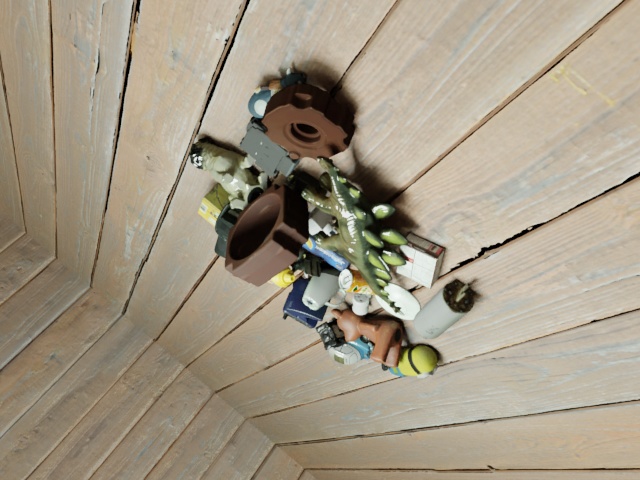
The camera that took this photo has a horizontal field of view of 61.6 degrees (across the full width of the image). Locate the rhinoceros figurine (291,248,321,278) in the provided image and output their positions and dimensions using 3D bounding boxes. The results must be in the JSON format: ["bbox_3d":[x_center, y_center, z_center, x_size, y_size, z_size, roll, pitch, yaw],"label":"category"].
[{"bbox_3d":[-0.084,0.043,1.443,0.191,0.073,0.111,17,141,32],"label":"rhinoceros figurine"}]

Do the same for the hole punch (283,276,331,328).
[{"bbox_3d":[-0.031,0.172,1.503,0.116,0.142,0.092,30,151,-11],"label":"hole punch"}]

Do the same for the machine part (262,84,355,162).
[{"bbox_3d":[-0.023,-0.218,1.029,0.179,0.056,0.179,13,155,6],"label":"machine part"}]

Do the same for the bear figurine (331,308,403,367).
[{"bbox_3d":[0.120,0.256,1.454,0.196,0.132,0.120,6,163,32],"label":"bear figurine"}]

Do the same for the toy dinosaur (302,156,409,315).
[{"bbox_3d":[0.087,0.001,1.160,0.199,0.105,0.470,24,152,38],"label":"toy dinosaur"}]

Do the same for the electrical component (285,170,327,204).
[{"bbox_3d":[-0.035,-0.119,1.223,0.102,0.045,0.078,36,146,5],"label":"electrical component"}]

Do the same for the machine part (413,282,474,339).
[{"bbox_3d":[0.279,0.164,1.226,0.079,0.079,0.243,36,147,6],"label":"machine part"}]

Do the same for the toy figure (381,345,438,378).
[{"bbox_3d":[0.240,0.330,1.469,0.180,0.082,0.089,-8,128,52],"label":"toy figure"}]

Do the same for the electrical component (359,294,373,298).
[{"bbox_3d":[0.100,0.112,1.391,0.094,0.021,0.063,34,147,15],"label":"electrical component"}]

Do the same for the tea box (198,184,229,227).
[{"bbox_3d":[-0.246,-0.063,1.480,0.169,0.068,0.098,40,148,-3],"label":"tea box"}]

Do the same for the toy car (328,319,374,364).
[{"bbox_3d":[0.076,0.316,1.594,0.162,0.103,0.109,26,146,23],"label":"toy car"}]

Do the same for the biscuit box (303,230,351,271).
[{"bbox_3d":[-0.003,-0.004,1.315,0.203,0.063,0.059,32,149,12],"label":"biscuit box"}]

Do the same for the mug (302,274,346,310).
[{"bbox_3d":[0.010,0.142,1.440,0.109,0.107,0.080,41,149,2],"label":"mug"}]

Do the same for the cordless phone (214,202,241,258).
[{"bbox_3d":[-0.211,0.003,1.408,0.147,0.089,0.184,29,132,3],"label":"cordless phone"}]

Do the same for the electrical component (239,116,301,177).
[{"bbox_3d":[-0.104,-0.204,1.178,0.134,0.058,0.115,40,150,0],"label":"electrical component"}]

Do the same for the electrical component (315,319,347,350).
[{"bbox_3d":[0.049,0.262,1.523,0.048,0.119,0.075,-36,73,29],"label":"electrical component"}]

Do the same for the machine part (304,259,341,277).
[{"bbox_3d":[0.015,0.071,1.353,0.084,0.039,0.139,20,-172,35],"label":"machine part"}]

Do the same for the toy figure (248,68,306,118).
[{"bbox_3d":[-0.084,-0.284,1.062,0.064,0.058,0.155,13,163,-38],"label":"toy figure"}]

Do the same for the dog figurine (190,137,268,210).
[{"bbox_3d":[-0.230,-0.161,1.337,0.191,0.121,0.172,28,143,41],"label":"dog figurine"}]

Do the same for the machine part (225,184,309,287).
[{"bbox_3d":[-0.117,-0.011,1.205,0.201,0.201,0.087,-35,126,26],"label":"machine part"}]
